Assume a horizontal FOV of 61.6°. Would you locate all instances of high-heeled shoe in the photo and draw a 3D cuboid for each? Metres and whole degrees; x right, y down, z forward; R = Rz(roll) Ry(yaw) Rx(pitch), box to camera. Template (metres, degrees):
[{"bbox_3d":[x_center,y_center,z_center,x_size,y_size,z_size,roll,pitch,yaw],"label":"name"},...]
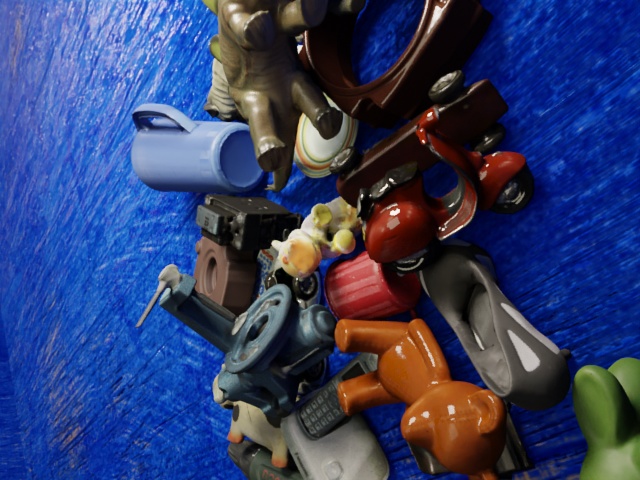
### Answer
[{"bbox_3d":[0.132,0.065,0.519,0.249,0.145,0.086,38,118,39],"label":"high-heeled shoe"}]

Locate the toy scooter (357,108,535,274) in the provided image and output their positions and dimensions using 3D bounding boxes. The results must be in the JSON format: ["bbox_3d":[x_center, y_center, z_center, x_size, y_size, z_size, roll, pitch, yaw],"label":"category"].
[{"bbox_3d":[0.105,-0.051,0.529,0.184,0.135,0.075,-32,30,21],"label":"toy scooter"}]

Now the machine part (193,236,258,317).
[{"bbox_3d":[-0.162,0.061,0.885,0.179,0.056,0.179,-18,69,57],"label":"machine part"}]

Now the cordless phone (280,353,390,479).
[{"bbox_3d":[0.049,0.231,0.674,0.184,0.088,0.147,-49,56,22],"label":"cordless phone"}]

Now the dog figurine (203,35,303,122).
[{"bbox_3d":[-0.115,-0.286,0.831,0.190,0.121,0.172,-22,40,64],"label":"dog figurine"}]

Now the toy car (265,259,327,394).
[{"bbox_3d":[-0.032,0.119,0.772,0.074,0.056,0.201,-6,88,42],"label":"toy car"}]

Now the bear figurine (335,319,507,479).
[{"bbox_3d":[0.096,0.162,0.540,0.196,0.132,0.120,-114,20,-68],"label":"bear figurine"}]

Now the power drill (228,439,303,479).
[{"bbox_3d":[-0.060,0.416,0.804,0.232,0.086,0.207,-9,77,45],"label":"power drill"}]

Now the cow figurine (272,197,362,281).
[{"bbox_3d":[-0.003,-0.003,0.655,0.098,0.167,0.068,-29,95,50],"label":"cow figurine"}]

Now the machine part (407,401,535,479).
[{"bbox_3d":[0.157,0.222,0.578,0.139,0.039,0.084,-33,72,42],"label":"machine part"}]

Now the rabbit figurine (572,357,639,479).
[{"bbox_3d":[0.258,0.162,0.400,0.170,0.121,0.159,-51,49,33],"label":"rabbit figurine"}]

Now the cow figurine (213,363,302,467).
[{"bbox_3d":[-0.094,0.245,0.819,0.195,0.085,0.127,11,90,41],"label":"cow figurine"}]

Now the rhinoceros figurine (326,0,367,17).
[{"bbox_3d":[0.022,-0.329,0.558,0.112,0.073,0.190,46,122,50],"label":"rhinoceros figurine"}]

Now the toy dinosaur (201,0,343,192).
[{"bbox_3d":[-0.060,-0.182,0.632,0.470,0.105,0.199,91,155,-51],"label":"toy dinosaur"}]

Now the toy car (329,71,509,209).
[{"bbox_3d":[0.102,-0.099,0.576,0.202,0.089,0.053,-35,22,30],"label":"toy car"}]

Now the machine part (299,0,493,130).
[{"bbox_3d":[0.072,-0.246,0.608,0.201,0.087,0.201,53,124,33],"label":"machine part"}]

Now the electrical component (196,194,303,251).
[{"bbox_3d":[-0.111,-0.027,0.796,0.115,0.134,0.058,22,108,43],"label":"electrical component"}]

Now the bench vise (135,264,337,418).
[{"bbox_3d":[-0.103,0.117,0.658,0.224,0.240,0.129,-32,28,42],"label":"bench vise"}]
